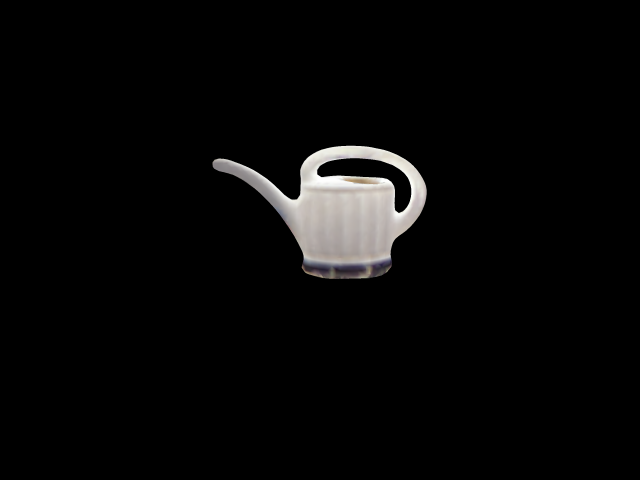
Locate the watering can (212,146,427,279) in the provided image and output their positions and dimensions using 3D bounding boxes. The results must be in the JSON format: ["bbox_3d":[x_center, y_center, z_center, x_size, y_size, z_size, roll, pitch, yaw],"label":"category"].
[{"bbox_3d":[0.003,-0.043,0.850,0.348,0.222,0.105,-1,12,-4],"label":"watering can"}]
